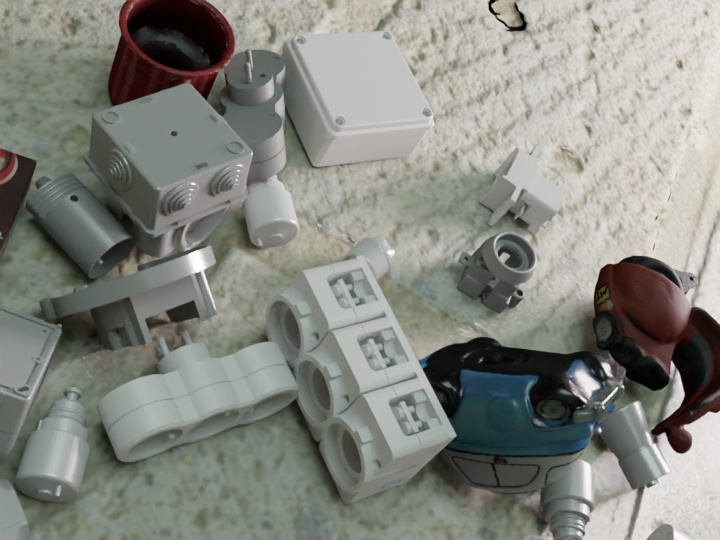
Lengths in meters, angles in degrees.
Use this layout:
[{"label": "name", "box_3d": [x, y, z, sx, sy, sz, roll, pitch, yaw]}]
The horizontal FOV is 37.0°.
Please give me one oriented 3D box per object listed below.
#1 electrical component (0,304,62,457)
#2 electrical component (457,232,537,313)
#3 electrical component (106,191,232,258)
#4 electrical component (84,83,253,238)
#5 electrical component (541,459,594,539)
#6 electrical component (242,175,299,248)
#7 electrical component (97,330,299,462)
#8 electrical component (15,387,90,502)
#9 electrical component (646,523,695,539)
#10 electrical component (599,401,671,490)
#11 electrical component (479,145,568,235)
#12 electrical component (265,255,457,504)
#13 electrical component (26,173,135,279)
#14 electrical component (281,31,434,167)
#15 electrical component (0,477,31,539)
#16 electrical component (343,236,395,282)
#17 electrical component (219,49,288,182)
[{"label": "electrical component", "box_3d": [-0.234, 0.072, 0.670, 0.062, 0.061, 0.096, 22, 28, -11]}, {"label": "electrical component", "box_3d": [0.118, -0.001, 0.909, 0.066, 0.055, 0.048, 30, 50, -5]}, {"label": "electrical component", "box_3d": [-0.138, -0.055, 0.819, 0.059, 0.053, 0.095, 37, 49, 14]}, {"label": "electrical component", "box_3d": [-0.136, -0.082, 0.770, 0.100, 0.048, 0.099, -27, 63, -34]}, {"label": "electrical component", "box_3d": [0.157, 0.179, 0.815, 0.040, 0.040, 0.078, 18, 52, -14]}, {"label": "electrical component", "box_3d": [-0.075, -0.054, 0.863, 0.040, 0.040, 0.078, -1, 58, -26]}, {"label": "electrical component", "box_3d": [-0.117, 0.075, 0.746, 0.138, 0.052, 0.073, -15, 66, -33]}, {"label": "electrical component", "box_3d": [-0.194, 0.112, 0.691, 0.040, 0.040, 0.078, 17, 52, -15]}, {"label": "electrical component", "box_3d": [0.207, 0.244, 0.787, 0.074, 0.052, 0.138, 32, 50, -3]}, {"label": "electrical component", "box_3d": [0.223, 0.144, 0.871, 0.044, 0.044, 0.065, -15, 70, -33]}, {"label": "electrical component", "box_3d": [0.152, -0.070, 0.983, 0.064, 0.042, 0.081, 34, 51, -3]}, {"label": "electrical component", "box_3d": [-0.008, 0.079, 0.772, 0.062, 0.089, 0.150, -13, 65, -32]}, {"label": "electrical component", "box_3d": [-0.207, -0.037, 0.785, 0.081, 0.043, 0.043, 46, 51, 9]}, {"label": "electrical component", "box_3d": [-0.007, -0.153, 0.953, 0.109, 0.056, 0.108, -10, 63, -31]}, {"label": "electrical component", "box_3d": [-0.231, 0.158, 0.635, 0.056, 0.050, 0.089, -16, 66, -34]}, {"label": "electrical component", "box_3d": [0.000, 0.000, 0.866, 0.035, 0.035, 0.061, 43, 53, 6]}, {"label": "electrical component", "box_3d": [-0.088, -0.142, 0.874, 0.052, 0.073, 0.138, -3, 42, 0]}]
